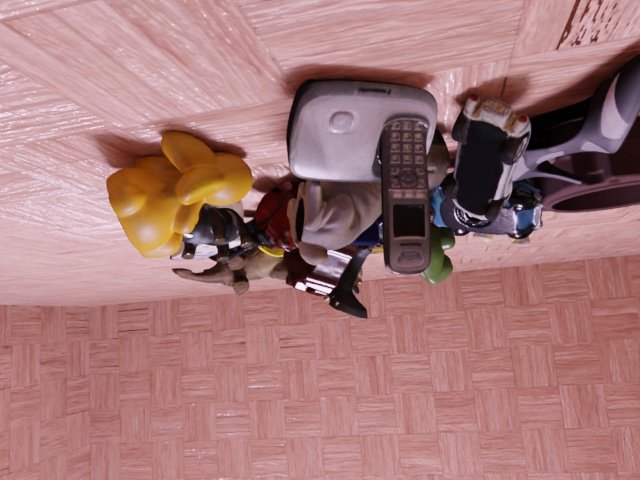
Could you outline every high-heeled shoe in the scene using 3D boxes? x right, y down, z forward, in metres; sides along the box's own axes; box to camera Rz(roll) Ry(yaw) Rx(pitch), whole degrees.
[{"bbox_3d":[0.252,-0.135,0.589,0.145,0.086,0.248,24,158,14],"label":"high-heeled shoe"}]

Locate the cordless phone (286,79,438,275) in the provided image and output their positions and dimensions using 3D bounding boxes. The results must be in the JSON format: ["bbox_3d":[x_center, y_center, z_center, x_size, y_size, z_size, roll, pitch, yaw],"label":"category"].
[{"bbox_3d":[0.042,-0.056,0.521,0.146,0.184,0.089,-2,175,-19],"label":"cordless phone"}]

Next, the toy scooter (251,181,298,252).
[{"bbox_3d":[-0.051,-0.031,0.802,0.075,0.135,0.184,42,147,-20],"label":"toy scooter"}]

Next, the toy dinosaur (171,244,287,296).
[{"bbox_3d":[-0.117,0.039,1.221,0.471,0.105,0.199,-6,-168,-37],"label":"toy dinosaur"}]

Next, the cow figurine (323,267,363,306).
[{"bbox_3d":[0.040,0.067,1.102,0.085,0.127,0.195,-29,166,10],"label":"cow figurine"}]

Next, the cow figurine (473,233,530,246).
[{"bbox_3d":[0.343,-0.045,1.082,0.168,0.098,0.068,12,-176,23],"label":"cow figurine"}]

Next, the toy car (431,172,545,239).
[{"bbox_3d":[0.245,-0.069,0.784,0.162,0.103,0.109,6,144,26],"label":"toy car"}]

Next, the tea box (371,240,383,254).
[{"bbox_3d":[0.094,-0.023,1.023,0.170,0.098,0.068,-3,171,-20],"label":"tea box"}]

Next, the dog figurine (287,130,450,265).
[{"bbox_3d":[0.066,-0.052,0.630,0.190,0.172,0.121,5,179,-15],"label":"dog figurine"}]

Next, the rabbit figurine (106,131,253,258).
[{"bbox_3d":[-0.166,-0.069,0.659,0.173,0.122,0.162,-16,164,-15],"label":"rabbit figurine"}]

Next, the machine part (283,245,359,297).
[{"bbox_3d":[-0.002,-0.003,0.862,0.056,0.179,0.179,18,162,-24],"label":"machine part"}]

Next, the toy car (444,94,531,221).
[{"bbox_3d":[0.190,-0.088,0.618,0.074,0.056,0.201,32,160,22],"label":"toy car"}]

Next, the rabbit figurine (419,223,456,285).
[{"bbox_3d":[0.194,-0.038,0.926,0.121,0.170,0.159,38,172,40],"label":"rabbit figurine"}]

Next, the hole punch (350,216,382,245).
[{"bbox_3d":[0.074,-0.056,0.745,0.092,0.115,0.142,-16,169,41],"label":"hole punch"}]

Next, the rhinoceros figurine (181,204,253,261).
[{"bbox_3d":[-0.180,-0.032,0.806,0.073,0.112,0.190,-27,156,24],"label":"rhinoceros figurine"}]

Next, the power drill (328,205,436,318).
[{"bbox_3d":[0.073,0.017,0.865,0.086,0.207,0.232,13,-173,-31],"label":"power drill"}]

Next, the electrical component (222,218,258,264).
[{"bbox_3d":[-0.146,-0.004,1.027,0.119,0.047,0.075,-32,-174,-28],"label":"electrical component"}]

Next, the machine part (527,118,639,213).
[{"bbox_3d":[0.410,-0.097,0.755,0.201,0.087,0.201,-2,171,-5],"label":"machine part"}]
